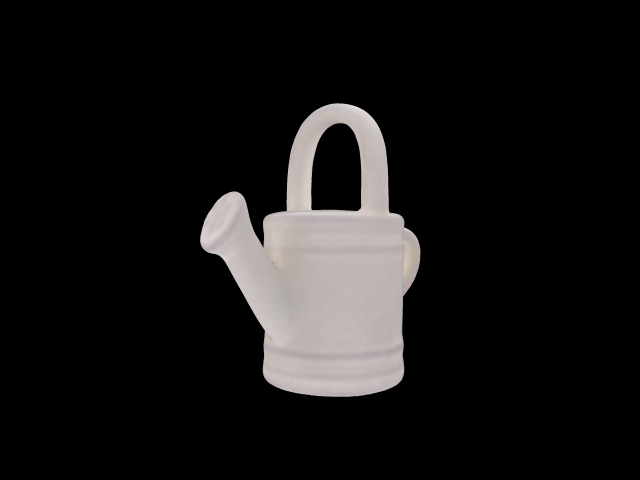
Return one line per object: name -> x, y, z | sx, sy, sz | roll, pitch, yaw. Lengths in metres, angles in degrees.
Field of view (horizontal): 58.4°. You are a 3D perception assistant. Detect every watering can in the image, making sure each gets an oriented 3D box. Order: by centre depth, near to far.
watering can -> 0.005, 0.001, 0.398 | 0.100, 0.194, 0.173 | 1, 2, 30
